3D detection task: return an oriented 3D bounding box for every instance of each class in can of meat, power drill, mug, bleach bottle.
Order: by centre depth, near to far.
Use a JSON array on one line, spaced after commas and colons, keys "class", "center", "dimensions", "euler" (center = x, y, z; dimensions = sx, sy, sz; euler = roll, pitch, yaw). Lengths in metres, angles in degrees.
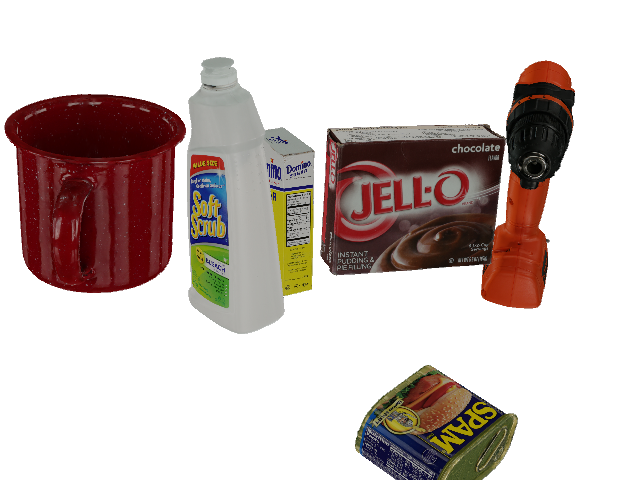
[{"class": "mug", "center": [-0.120, -0.019, 0.565], "dimensions": [0.093, 0.081, 0.117], "euler": [4, 28, -3]}, {"class": "can of meat", "center": [0.090, 0.152, 0.832], "dimensions": [0.084, 0.057, 0.101], "euler": [31, 40, 30]}, {"class": "power drill", "center": [0.175, -0.039, 0.897], "dimensions": [0.057, 0.188, 0.184], "euler": [11, 31, 11]}, {"class": "bleach bottle", "center": [-0.086, -0.044, 0.969], "dimensions": [0.068, 0.251, 0.103], "euler": [-23, 34, -32]}]

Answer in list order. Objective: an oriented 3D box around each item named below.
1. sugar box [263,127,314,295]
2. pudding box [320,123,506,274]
[{"class": "sugar box", "center": [-0.044, -0.034, 1.248], "dimensions": [0.048, 0.176, 0.093], "euler": [-12, 27, -22]}, {"class": "pudding box", "center": [0.059, -0.028, 0.693], "dimensions": [0.113, 0.090, 0.039], "euler": [-5, 26, -15]}]
